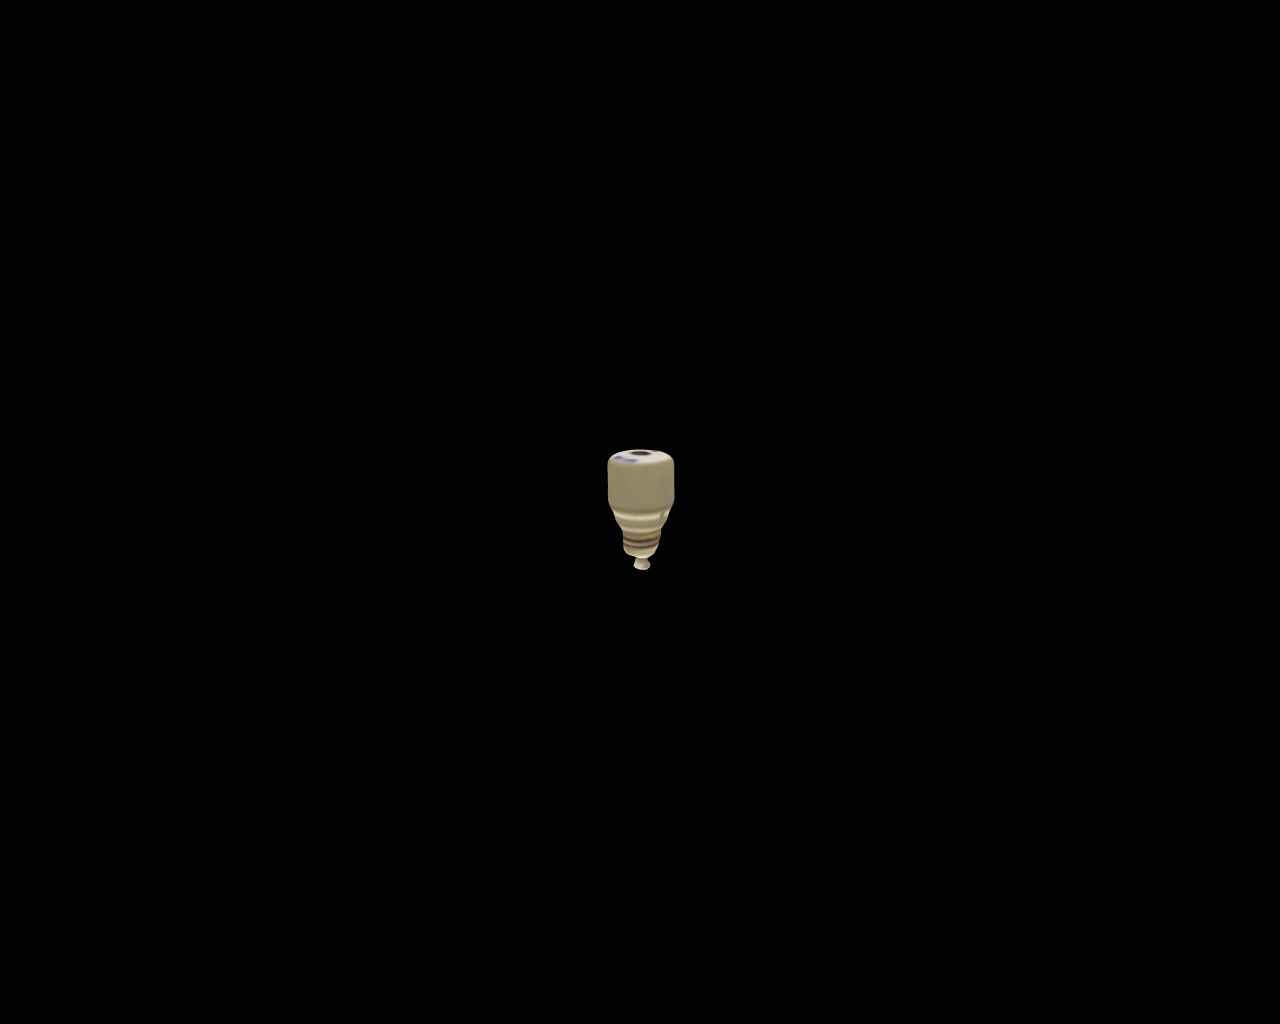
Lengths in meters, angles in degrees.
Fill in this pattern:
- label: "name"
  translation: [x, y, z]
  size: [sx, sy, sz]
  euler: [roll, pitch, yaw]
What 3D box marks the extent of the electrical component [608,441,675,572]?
- label: "electrical component"
  translation: [0.001, -0.003, 0.650]
  size: [0.040, 0.078, 0.040]
  euler: [0, 15, 0]
